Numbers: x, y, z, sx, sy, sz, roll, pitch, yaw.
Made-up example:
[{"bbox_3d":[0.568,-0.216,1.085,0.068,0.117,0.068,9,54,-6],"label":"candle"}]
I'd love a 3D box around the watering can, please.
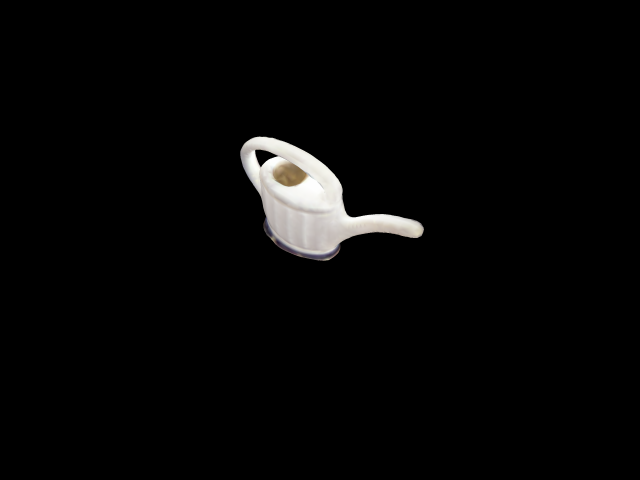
[{"bbox_3d":[0.003,-0.043,0.850,0.350,0.105,0.219,33,-30,22],"label":"watering can"}]
